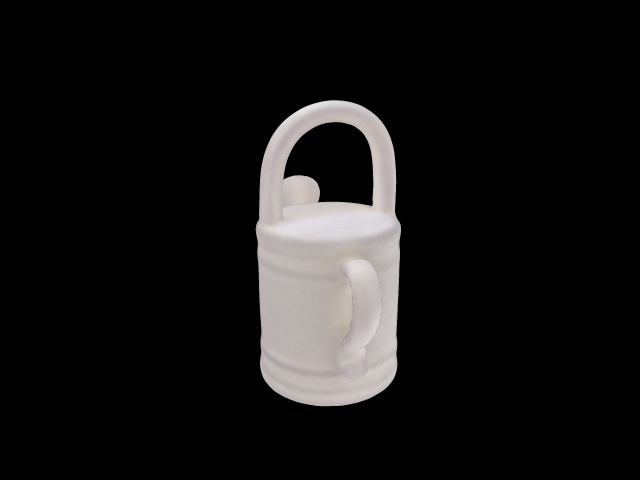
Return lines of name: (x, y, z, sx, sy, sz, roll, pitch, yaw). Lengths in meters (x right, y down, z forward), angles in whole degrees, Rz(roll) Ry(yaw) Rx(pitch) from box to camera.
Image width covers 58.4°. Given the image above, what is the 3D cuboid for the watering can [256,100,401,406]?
watering can: (0.002, 0.002, 0.399, 0.101, 0.194, 0.172, -14, 23, -36)
